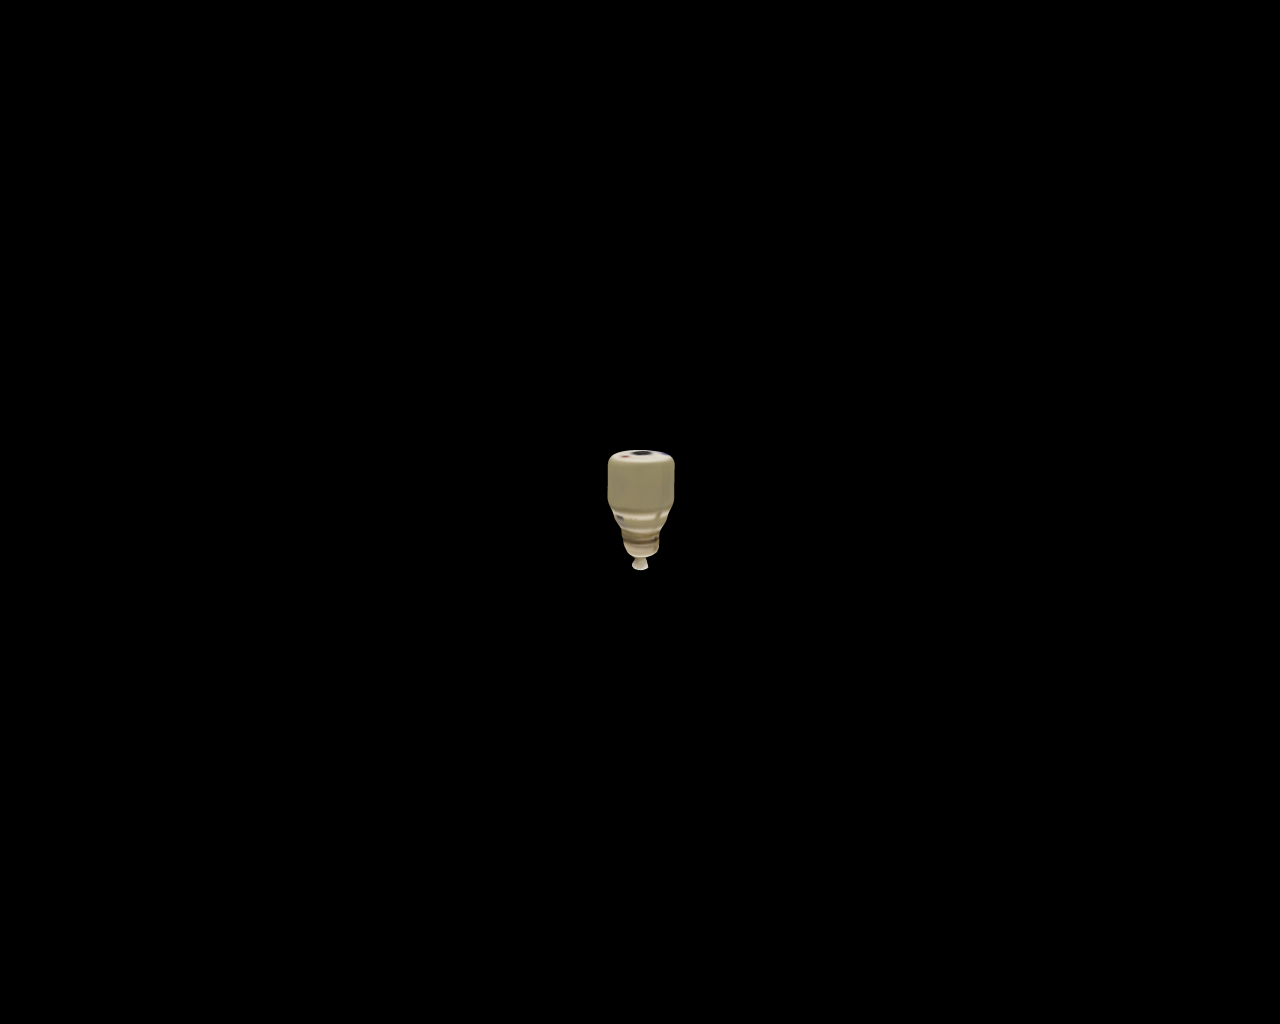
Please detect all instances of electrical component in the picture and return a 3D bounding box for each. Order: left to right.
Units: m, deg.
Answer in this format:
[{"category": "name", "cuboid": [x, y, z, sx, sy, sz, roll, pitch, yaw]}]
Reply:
[{"category": "electrical component", "cuboid": [0.001, -0.003, 0.650, 0.040, 0.078, 0.040, 0, 14, 0]}]
